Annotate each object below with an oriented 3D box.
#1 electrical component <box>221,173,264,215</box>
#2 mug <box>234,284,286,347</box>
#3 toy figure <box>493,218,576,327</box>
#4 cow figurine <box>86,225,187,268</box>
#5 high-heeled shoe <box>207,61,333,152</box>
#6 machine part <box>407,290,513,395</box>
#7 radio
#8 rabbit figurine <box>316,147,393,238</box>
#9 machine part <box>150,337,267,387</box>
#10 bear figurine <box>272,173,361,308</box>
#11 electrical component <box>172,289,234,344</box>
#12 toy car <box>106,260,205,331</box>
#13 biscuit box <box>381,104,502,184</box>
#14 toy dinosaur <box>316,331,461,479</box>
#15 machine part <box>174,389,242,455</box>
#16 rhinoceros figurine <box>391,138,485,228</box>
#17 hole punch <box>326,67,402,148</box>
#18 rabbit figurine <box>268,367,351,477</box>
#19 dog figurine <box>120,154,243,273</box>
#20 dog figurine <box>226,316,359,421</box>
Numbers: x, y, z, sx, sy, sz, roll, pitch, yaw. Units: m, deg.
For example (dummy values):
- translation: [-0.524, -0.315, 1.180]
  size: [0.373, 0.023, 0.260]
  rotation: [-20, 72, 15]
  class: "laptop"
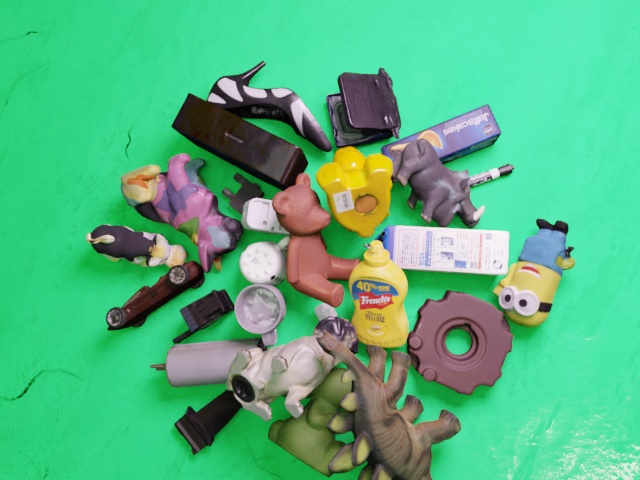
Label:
- translation: [-0.136, -0.079, 1.005]
  size: [0.094, 0.021, 0.063]
  rotation: [38, 90, 10]
  class: "electrical component"
- translation: [-0.092, 0.127, 0.937]
  size: [0.081, 0.107, 0.109]
  rotation: [-19, 87, 7]
  class: "mug"
- translation: [0.366, 0.057, 0.895]
  size: [0.089, 0.082, 0.180]
  rotation: [28, 81, -19]
  class: "toy figure"
- translation: [-0.335, 0.010, 0.986]
  size: [0.167, 0.098, 0.068]
  rotation: [10, 80, 9]
  class: "cow figurine"
- translation: [-0.100, -0.219, 0.986]
  size: [0.145, 0.086, 0.249]
  rotation: [-40, 76, 5]
  class: "high-heeled shoe"
- translation: [0.237, 0.173, 0.915]
  size: [0.179, 0.056, 0.179]
  rotation: [-1, 84, 6]
  class: "machine part"
- translation: [-0.135, -0.166, 0.957]
  size: [0.230, 0.131, 0.073]
  rotation: [29, 89, 9]
  class: "radio"
- translation: [0.068, -0.094, 0.924]
  size: [0.122, 0.173, 0.162]
  rotation: [-23, 127, 6]
  class: "rabbit figurine"
- translation: [-0.181, 0.218, 0.956]
  size: [0.243, 0.079, 0.079]
  rotation: [-7, 84, 6]
  class: "machine part"
- translation: [-0.006, -0.003, 0.903]
  size: [0.132, 0.120, 0.195]
  rotation: [14, 123, 23]
  class: "bear figurine"
- translation: [-0.219, 0.137, 0.971]
  size: [0.119, 0.075, 0.048]
  rotation: [-31, 82, 7]
  class: "electrical component"
- translation: [-0.301, 0.101, 0.977]
  size: [0.202, 0.089, 0.053]
  rotation: [-33, 82, 5]
  class: "toy car"
- translation: [0.211, -0.168, 0.947]
  size: [0.203, 0.059, 0.063]
  rotation: [-22, 82, 5]
  class: "biscuit box"
- translation: [0.123, 0.333, 0.854]
  size: [0.198, 0.105, 0.471]
  rotation: [-45, 108, -26]
  class: "toy dinosaur"
- translation: [-0.194, 0.317, 0.969]
  size: [0.139, 0.039, 0.084]
  rotation: [-38, 76, 5]
  class: "machine part"
- translation: [0.199, -0.087, 0.907]
  size: [0.112, 0.073, 0.190]
  rotation: [-44, 112, 4]
  class: "rhinoceros figurine"
- translation: [0.076, -0.230, 0.965]
  size: [0.116, 0.092, 0.142]
  rotation: [-5, 73, -24]
  class: "hole punch"
- translation: [0.000, 0.292, 0.924]
  size: [0.159, 0.121, 0.170]
  rotation: [28, 71, 16]
  class: "rabbit figurine"
- translation: [-0.246, -0.037, 0.975]
  size: [0.192, 0.108, 0.219]
  rotation: [-19, 85, 5]
  class: "dog figurine"
- translation: [-0.044, 0.196, 0.890]
  size: [0.173, 0.190, 0.121]
  rotation: [1, 108, 33]
  class: "dog figurine"
